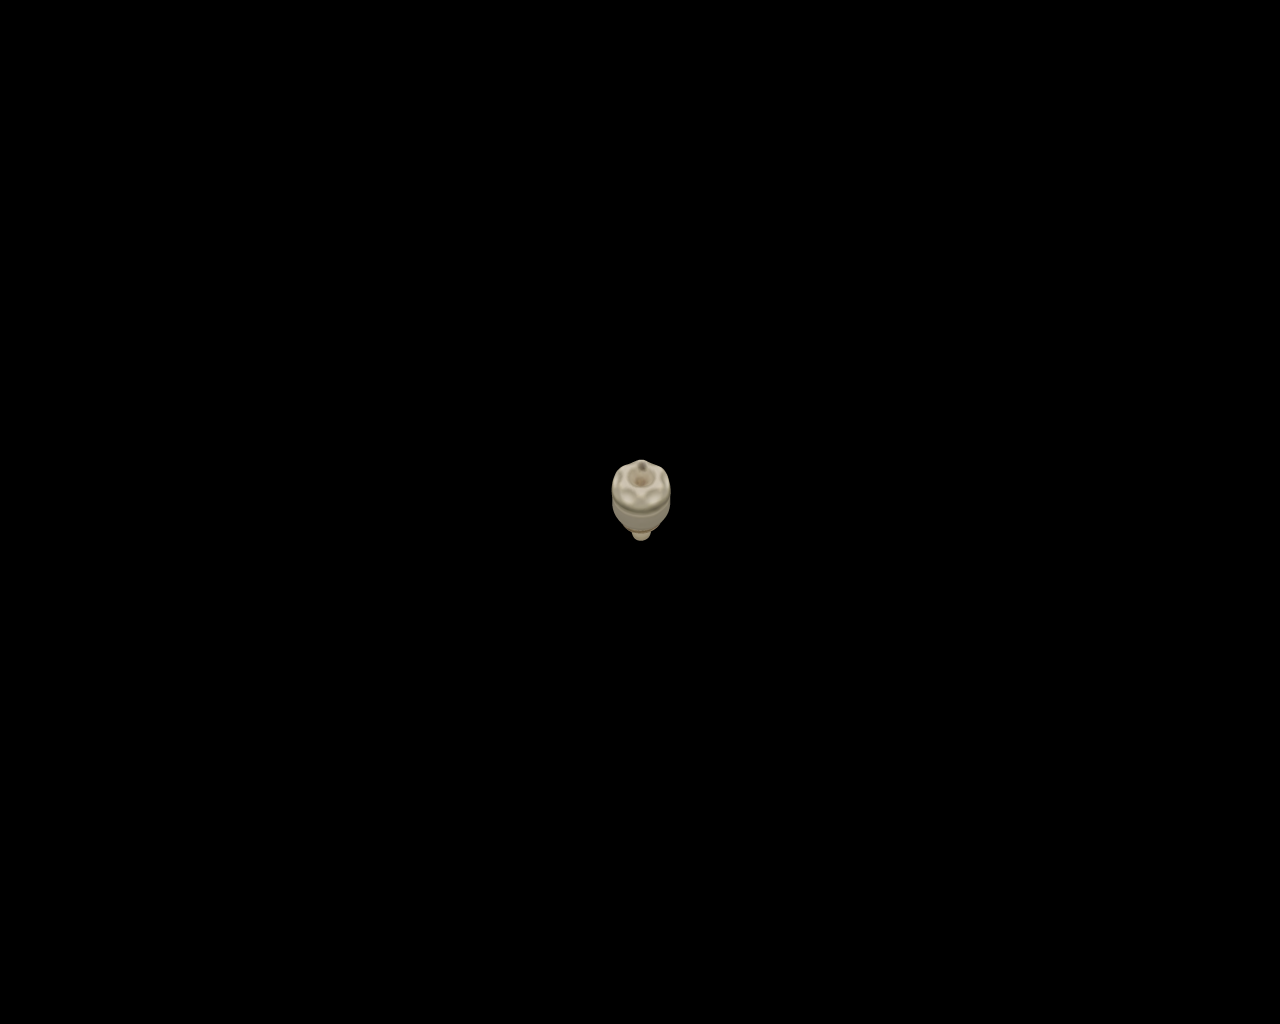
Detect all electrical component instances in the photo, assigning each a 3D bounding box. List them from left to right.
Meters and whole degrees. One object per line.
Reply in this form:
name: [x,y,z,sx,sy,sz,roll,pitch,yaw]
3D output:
electrical component: [0.001,-0.003,0.650,0.035,0.035,0.061,0,-37,0]
